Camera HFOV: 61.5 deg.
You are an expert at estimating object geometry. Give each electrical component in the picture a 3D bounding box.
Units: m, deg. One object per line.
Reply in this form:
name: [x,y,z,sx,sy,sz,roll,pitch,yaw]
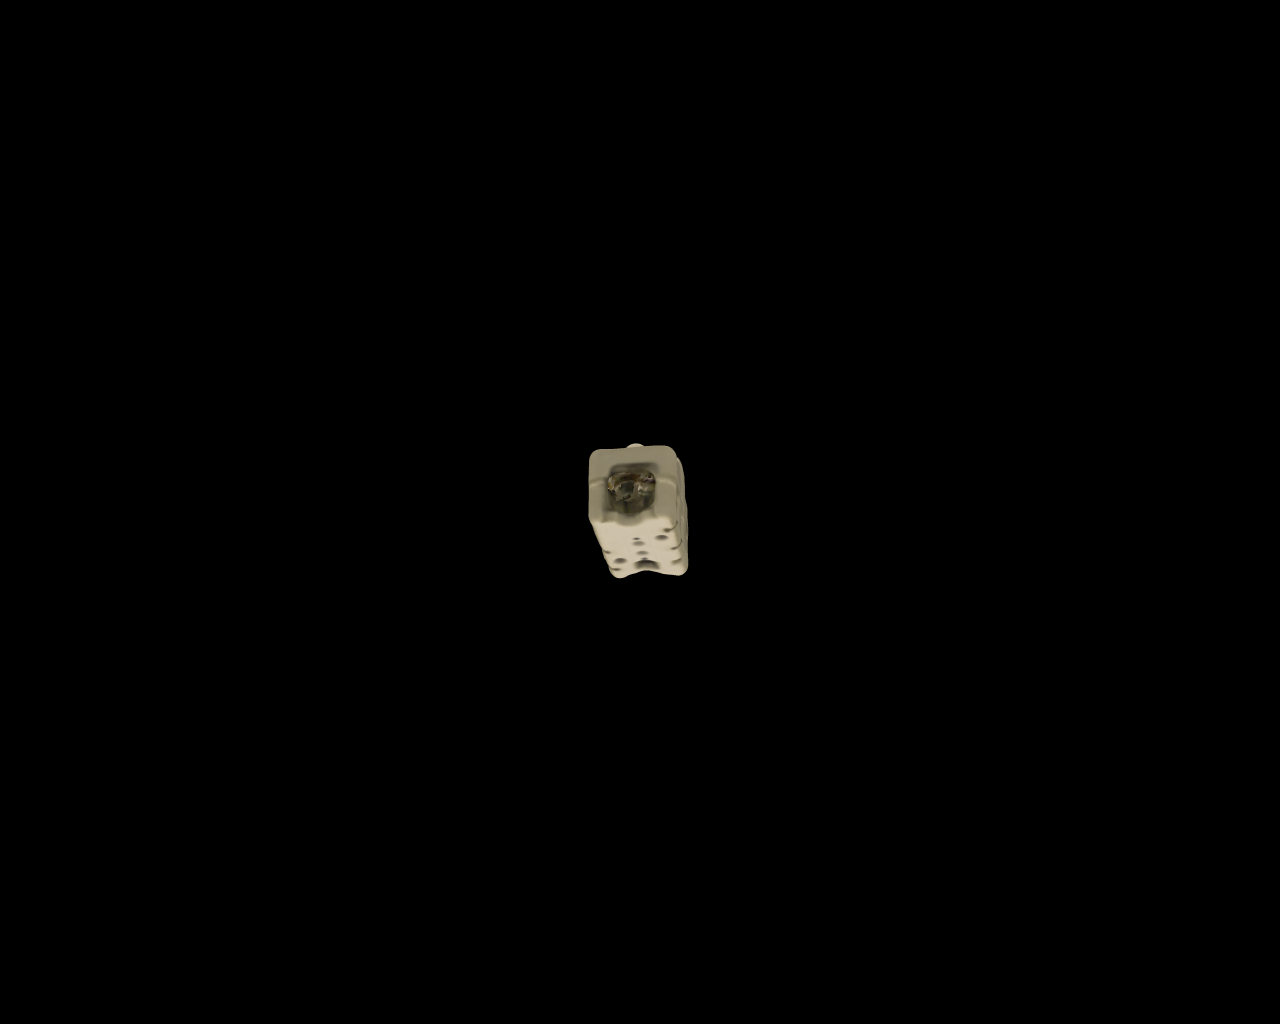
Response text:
electrical component: [0.001,-0.003,0.650,0.050,0.056,0.089,-3,-26,7]
